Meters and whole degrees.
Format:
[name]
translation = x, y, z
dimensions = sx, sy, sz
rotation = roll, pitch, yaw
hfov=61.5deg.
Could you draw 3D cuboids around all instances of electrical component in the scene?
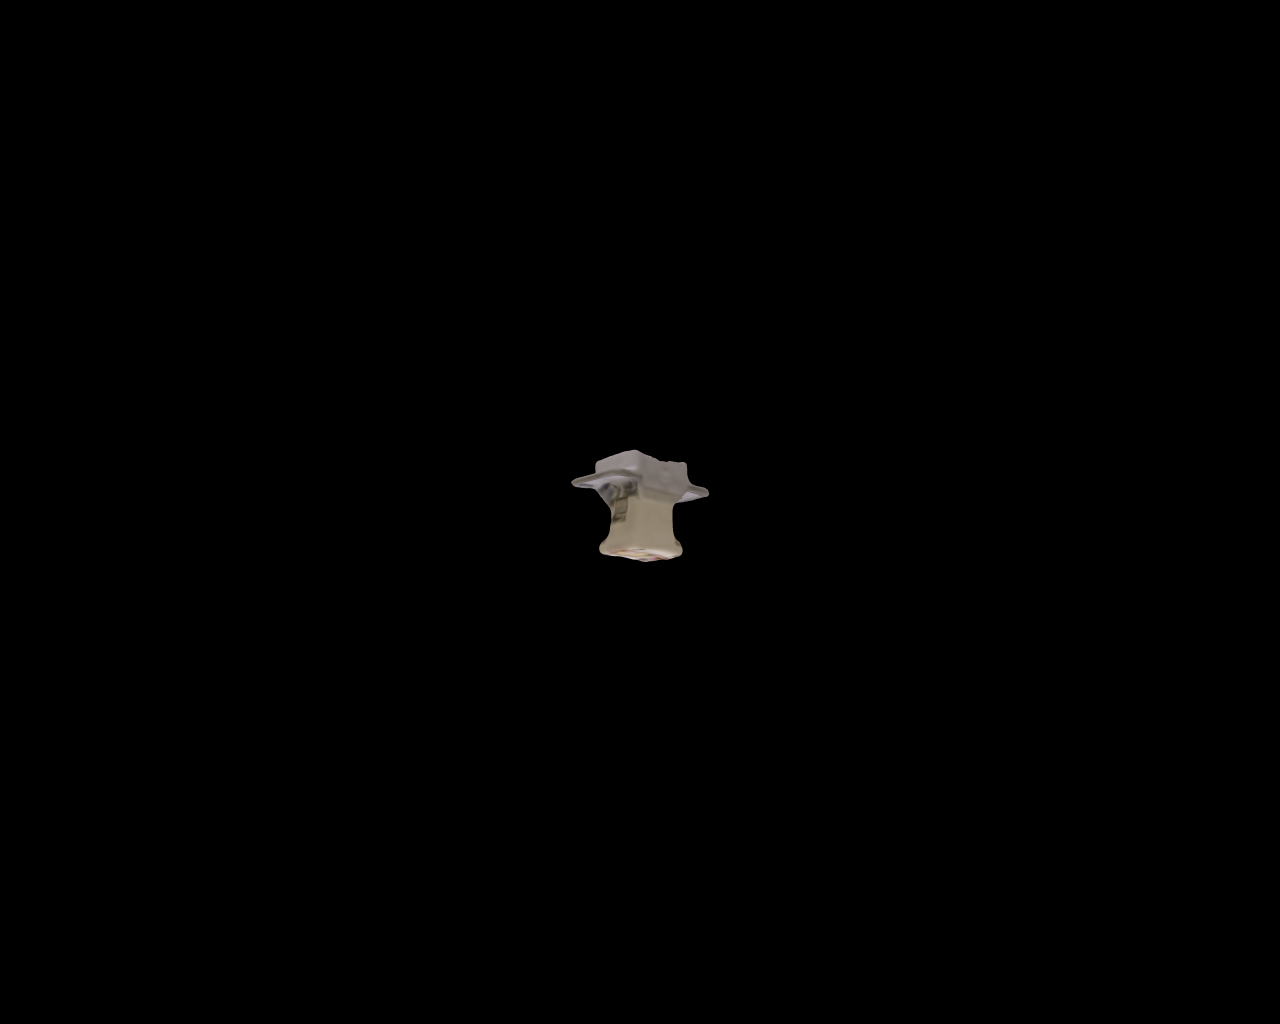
[electrical component]
translation = 0.001, -0.003, 0.650
dimensions = 0.081, 0.064, 0.042
rotation = 11, -16, -42
